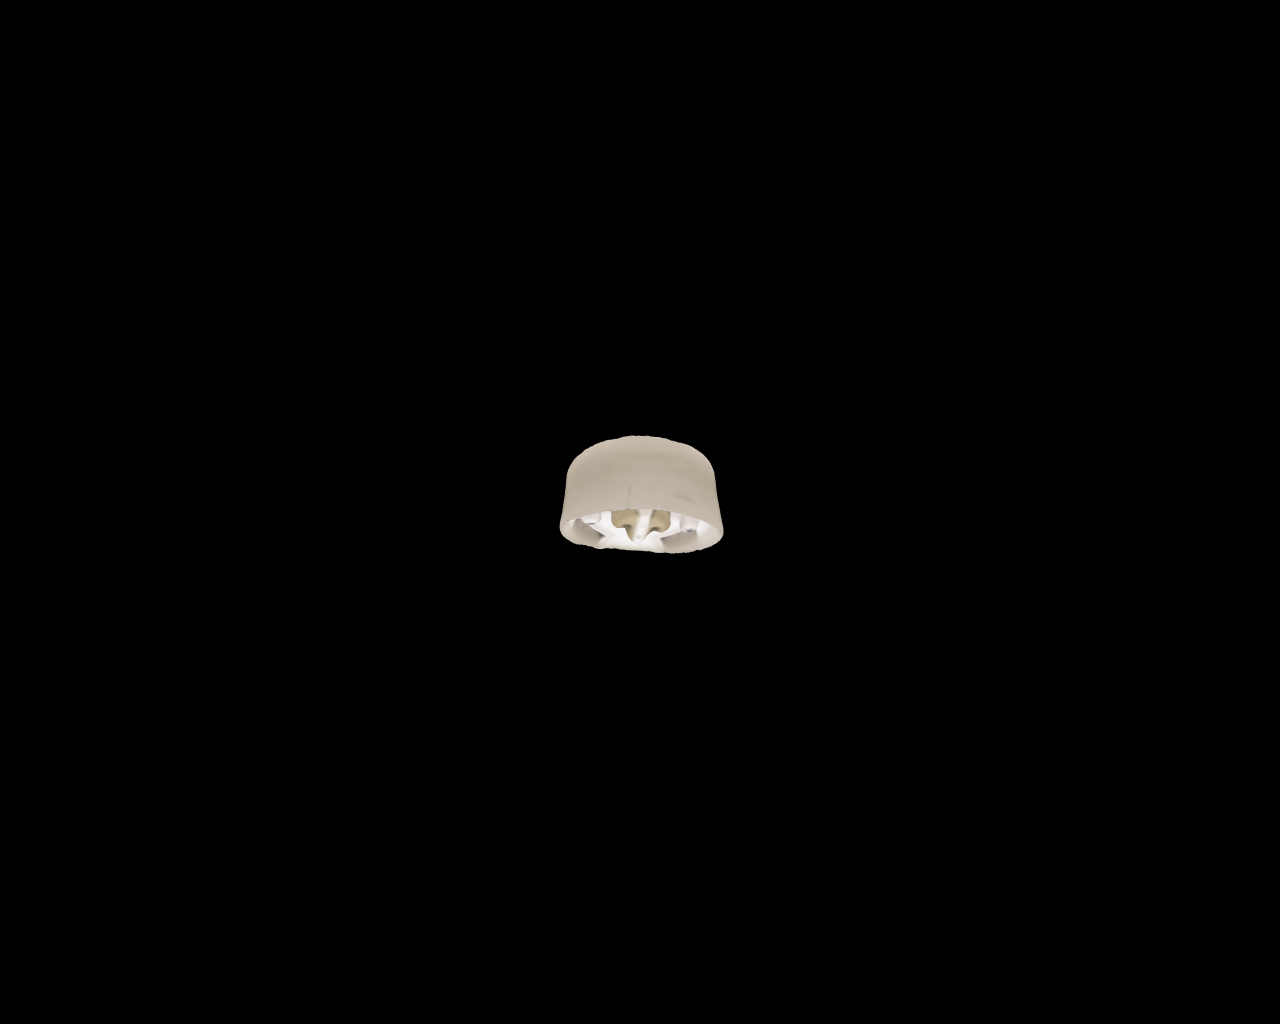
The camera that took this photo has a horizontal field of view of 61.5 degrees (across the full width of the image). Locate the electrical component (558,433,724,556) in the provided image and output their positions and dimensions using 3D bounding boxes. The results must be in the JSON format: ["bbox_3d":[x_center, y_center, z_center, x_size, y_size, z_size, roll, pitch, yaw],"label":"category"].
[{"bbox_3d":[0.001,-0.003,0.650,0.099,0.064,0.099,0,-30,0],"label":"electrical component"}]
